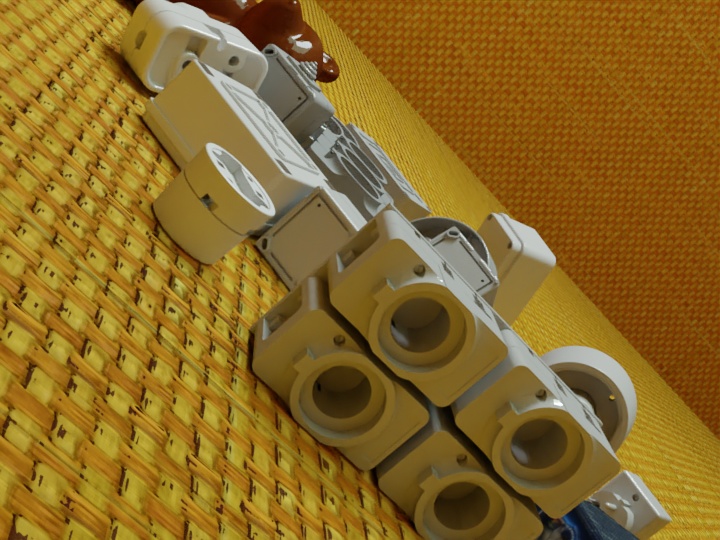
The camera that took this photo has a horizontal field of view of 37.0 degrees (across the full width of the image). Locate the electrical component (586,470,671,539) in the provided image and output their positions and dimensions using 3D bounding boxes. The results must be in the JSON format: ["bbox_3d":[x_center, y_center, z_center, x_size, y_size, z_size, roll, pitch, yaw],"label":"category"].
[{"bbox_3d":[0.201,0.197,0.859,0.047,0.066,0.077,55,14,31],"label":"electrical component"}]

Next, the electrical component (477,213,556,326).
[{"bbox_3d":[0.145,0.005,1.148,0.057,0.113,0.078,21,24,-28],"label":"electrical component"}]

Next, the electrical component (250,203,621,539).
[{"bbox_3d":[0.042,0.071,0.586,0.186,0.105,0.060,45,12,-17],"label":"electrical component"}]

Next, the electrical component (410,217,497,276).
[{"bbox_3d":[0.066,0.005,0.924,0.099,0.099,0.064,56,8,34],"label":"electrical component"}]

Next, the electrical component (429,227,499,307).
[{"bbox_3d":[0.053,0.023,0.849,0.061,0.096,0.061,53,-16,21],"label":"electrical component"}]

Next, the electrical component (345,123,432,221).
[{"bbox_3d":[0.011,-0.085,1.098,0.113,0.057,0.078,54,13,23],"label":"electrical component"}]

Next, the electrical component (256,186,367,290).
[{"bbox_3d":[-0.012,0.000,0.728,0.096,0.062,0.061,52,12,14],"label":"electrical component"}]

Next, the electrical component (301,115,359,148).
[{"bbox_3d":[-0.049,-0.118,1.027,0.099,0.064,0.099,34,26,-19],"label":"electrical component"}]

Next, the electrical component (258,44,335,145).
[{"bbox_3d":[-0.067,-0.131,0.862,0.061,0.096,0.061,52,11,14],"label":"electrical component"}]

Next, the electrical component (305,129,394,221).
[{"bbox_3d":[-0.020,-0.065,0.908,0.089,0.062,0.150,47,12,-7],"label":"electrical component"}]

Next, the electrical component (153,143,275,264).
[{"bbox_3d":[-0.084,-0.036,0.615,0.055,0.047,0.055,46,12,-13],"label":"electrical component"}]

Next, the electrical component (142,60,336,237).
[{"bbox_3d":[-0.081,-0.080,0.746,0.108,0.056,0.109,52,12,15],"label":"electrical component"}]

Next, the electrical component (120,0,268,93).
[{"bbox_3d":[-0.125,-0.159,0.796,0.095,0.053,0.059,12,27,-43],"label":"electrical component"}]

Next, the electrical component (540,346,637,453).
[{"bbox_3d":[0.192,0.127,0.965,0.108,0.108,0.060,50,17,5],"label":"electrical component"}]
